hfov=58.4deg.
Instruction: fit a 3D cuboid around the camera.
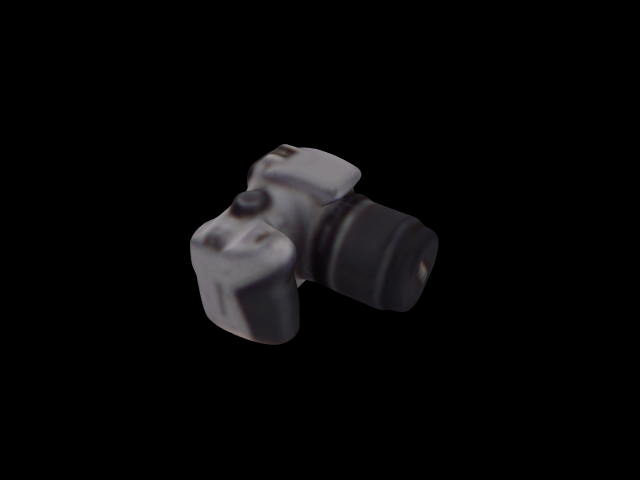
[{"bbox_3d":[0.004,0.001,0.400,0.136,0.101,0.143,22,45,24],"label":"camera"}]
